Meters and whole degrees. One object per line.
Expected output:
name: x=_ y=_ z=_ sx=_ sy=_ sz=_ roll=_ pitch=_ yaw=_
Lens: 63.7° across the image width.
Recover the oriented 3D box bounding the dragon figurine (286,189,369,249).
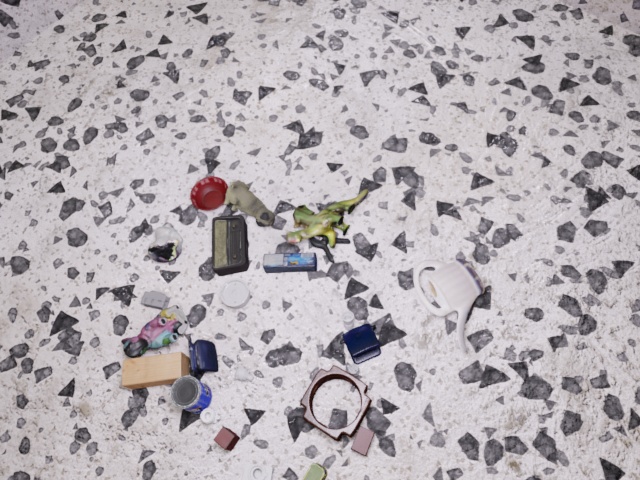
dragon figurine: x=0.006 y=-0.101 z=2.009 sx=0.244 sy=0.119 sz=0.419 roll=16 pitch=43 yaw=24

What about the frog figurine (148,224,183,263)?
frog figurine: x=-0.612 y=0.013 z=2.034 sx=0.137 sy=0.120 sz=0.162 roll=-34 pitch=30 yaw=-1

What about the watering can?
watering can: x=0.479 y=0.203 z=1.811 sx=0.225 sy=0.102 sz=0.353 roll=-26 pitch=63 yaw=-9
